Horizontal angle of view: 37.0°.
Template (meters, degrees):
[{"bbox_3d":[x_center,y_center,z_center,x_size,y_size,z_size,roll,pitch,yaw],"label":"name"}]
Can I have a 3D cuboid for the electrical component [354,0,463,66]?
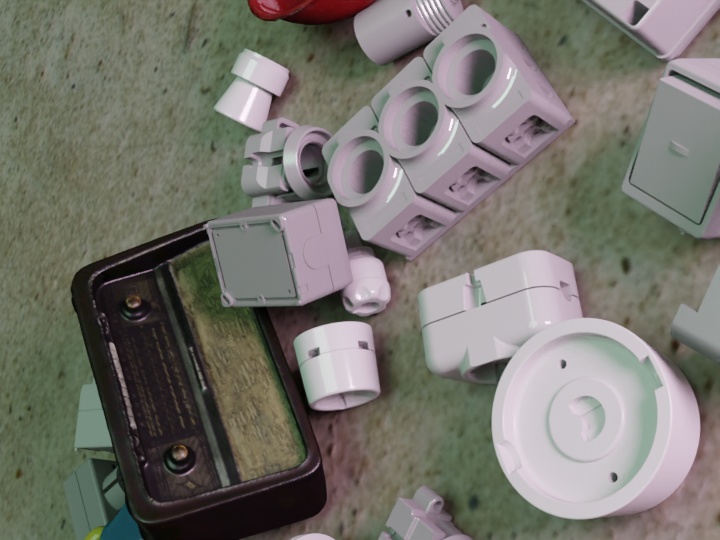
[{"bbox_3d":[0.040,-0.184,0.774,0.081,0.043,0.043,-23,63,34],"label":"electrical component"}]

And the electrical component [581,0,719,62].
[{"bbox_3d":[0.179,-0.202,0.652,0.108,0.056,0.108,-51,51,16],"label":"electrical component"}]

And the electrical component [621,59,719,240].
[{"bbox_3d":[0.187,-0.060,0.584,0.062,0.061,0.096,41,127,41],"label":"electrical component"}]

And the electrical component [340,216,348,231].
[{"bbox_3d":[-0.040,-0.012,0.792,0.078,0.040,0.040,-40,55,25],"label":"electrical component"}]

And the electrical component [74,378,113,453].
[{"bbox_3d":[-0.171,0.115,0.851,0.096,0.062,0.061,-9,71,39],"label":"electrical component"}]

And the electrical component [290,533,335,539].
[{"bbox_3d":[-0.041,0.214,0.698,0.051,0.080,0.080,-18,65,41],"label":"electrical component"}]

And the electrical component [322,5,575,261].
[{"bbox_3d":[0.053,-0.091,0.723,0.150,0.062,0.089,-41,54,24],"label":"electrical component"}]

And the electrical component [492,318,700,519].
[{"bbox_3d":[0.135,0.085,0.598,0.108,0.060,0.108,-14,68,37],"label":"electrical component"}]

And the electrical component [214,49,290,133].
[{"bbox_3d":[-0.087,-0.145,0.870,0.045,0.045,0.055,31,97,42],"label":"electrical component"}]

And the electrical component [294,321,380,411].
[{"bbox_3d":[-0.015,0.067,0.738,0.055,0.055,0.047,-26,65,33],"label":"electrical component"}]

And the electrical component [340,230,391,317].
[{"bbox_3d":[0.000,0.000,0.758,0.035,0.035,0.061,-32,55,29],"label":"electrical component"}]

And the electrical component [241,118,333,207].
[{"bbox_3d":[-0.049,-0.077,0.809,0.057,0.058,0.078,-5,73,42],"label":"electrical component"}]

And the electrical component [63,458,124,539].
[{"bbox_3d":[-0.190,0.179,0.857,0.077,0.047,0.065,-42,53,23],"label":"electrical component"}]

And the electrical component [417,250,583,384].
[{"bbox_3d":[0.087,0.034,0.660,0.095,0.054,0.059,-22,63,34],"label":"electrical component"}]

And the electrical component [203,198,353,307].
[{"bbox_3d":[-0.058,-0.012,0.737,0.096,0.061,0.061,-3,104,44],"label":"electrical component"}]

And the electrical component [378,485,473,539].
[{"bbox_3d":[0.043,0.175,0.660,0.055,0.048,0.066,32,98,49],"label":"electrical component"}]
